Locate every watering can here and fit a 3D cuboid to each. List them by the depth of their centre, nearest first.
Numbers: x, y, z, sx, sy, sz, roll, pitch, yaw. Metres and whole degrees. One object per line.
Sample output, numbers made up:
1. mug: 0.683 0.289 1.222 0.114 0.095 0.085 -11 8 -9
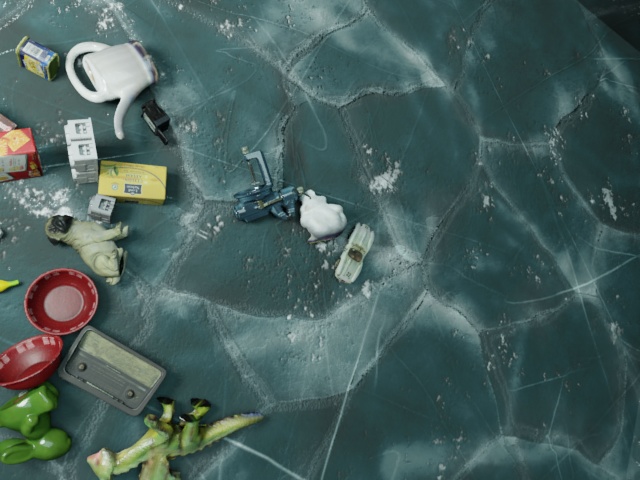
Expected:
1. watering can: -0.547 -0.432 1.418 0.227 0.102 0.351 -30 72 -25

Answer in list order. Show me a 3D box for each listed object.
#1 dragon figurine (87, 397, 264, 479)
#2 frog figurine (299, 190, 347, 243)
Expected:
1. dragon figurine: -0.347 0.528 1.265 0.409 0.122 0.243 15 88 -26
2. frog figurine: 0.005 -0.078 1.555 0.137 0.123 0.159 -17 95 -6
